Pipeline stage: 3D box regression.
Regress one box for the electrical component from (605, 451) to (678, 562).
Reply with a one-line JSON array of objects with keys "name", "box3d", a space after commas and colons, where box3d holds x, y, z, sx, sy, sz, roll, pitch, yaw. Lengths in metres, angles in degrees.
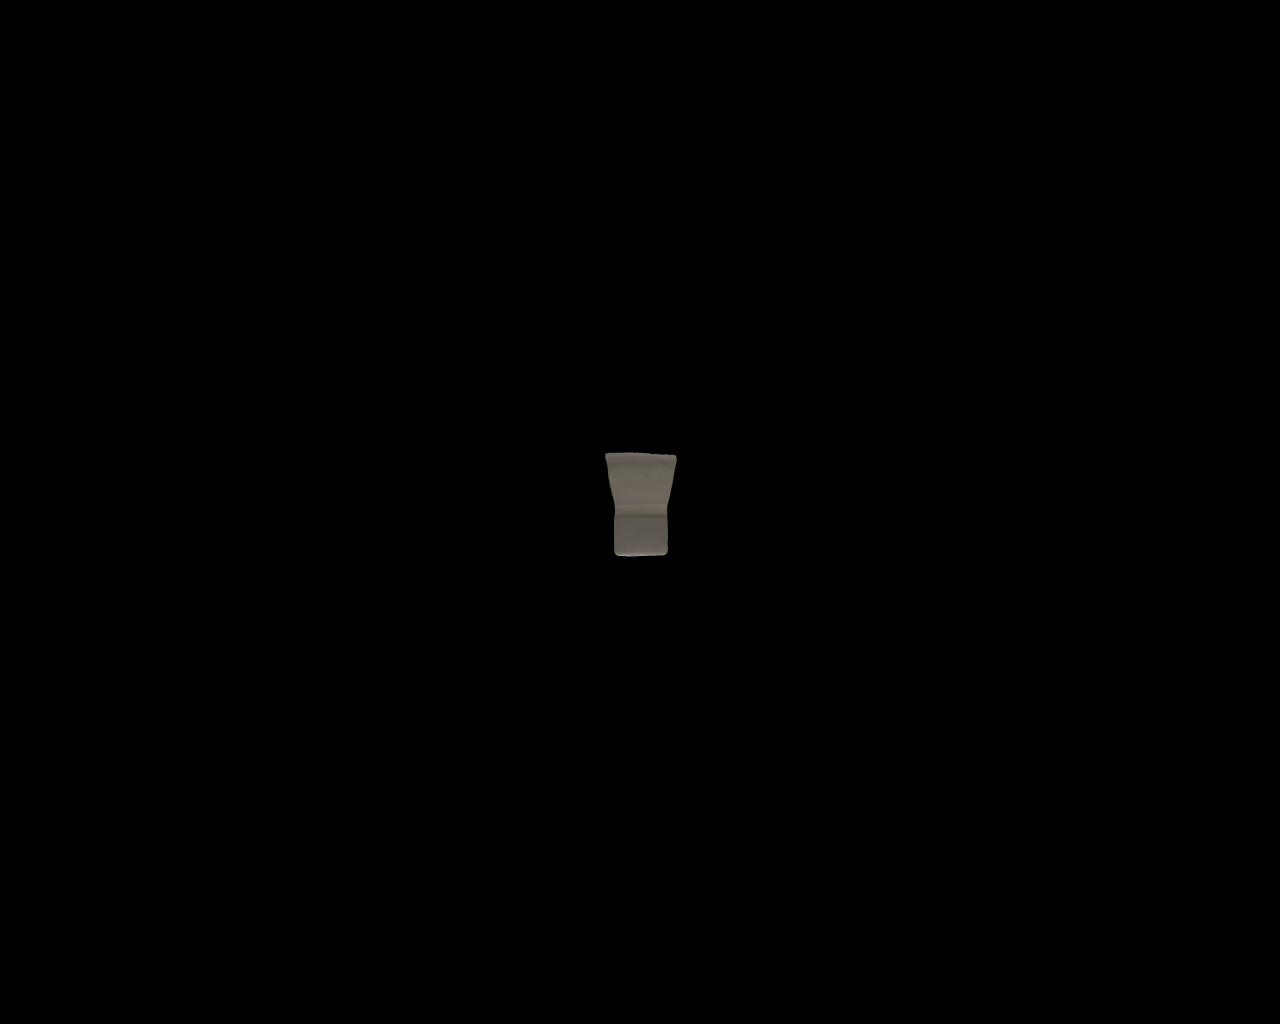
[{"name": "electrical component", "box3d": [0.001, -0.003, 0.650, 0.044, 0.065, 0.044, 0, -2, 0]}]
